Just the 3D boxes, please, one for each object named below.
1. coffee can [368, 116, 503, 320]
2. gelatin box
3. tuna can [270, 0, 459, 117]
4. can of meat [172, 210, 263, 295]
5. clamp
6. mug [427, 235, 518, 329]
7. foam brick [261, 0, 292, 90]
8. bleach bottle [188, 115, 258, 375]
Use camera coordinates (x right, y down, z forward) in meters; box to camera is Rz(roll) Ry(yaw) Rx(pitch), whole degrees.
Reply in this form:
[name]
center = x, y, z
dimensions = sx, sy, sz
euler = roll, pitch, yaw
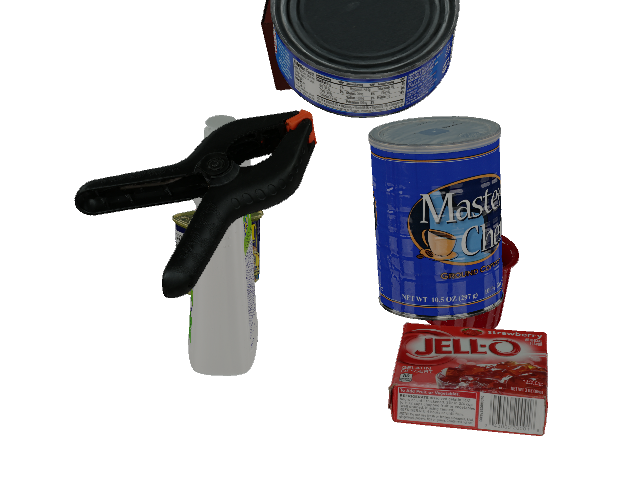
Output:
[coffee can]
center = 0.093, -0.020, 0.850
dimensions = 0.103, 0.140, 0.103
euler = -4, 18, 1
[gelatin box]
center = 0.088, 0.079, 0.630
dimensions = 0.089, 0.030, 0.073
euler = 4, 25, 10
[tuna can]
center = 0.020, -0.099, 0.495
dimensions = 0.086, 0.086, 0.034
euler = 0, -30, 1
[can of meat]
center = -0.115, 0.010, 1.204
dimensions = 0.101, 0.084, 0.058
euler = -12, 23, -38
[clamp]
center = -0.080, -0.041, 0.729
dimensions = 0.120, 0.039, 0.171
euler = 34, 57, 25
[mug]
center = 0.140, 0.036, 1.070
dimensions = 0.093, 0.081, 0.117
euler = -6, 32, -19
[foam brick]
center = -0.020, -0.183, 0.971
dimensions = 0.053, 0.051, 0.078
euler = -3, -43, 10
[bleach bottle]
center = -0.090, 0.000, 0.990
dimensions = 0.068, 0.251, 0.102
euler = 2, 32, -2
